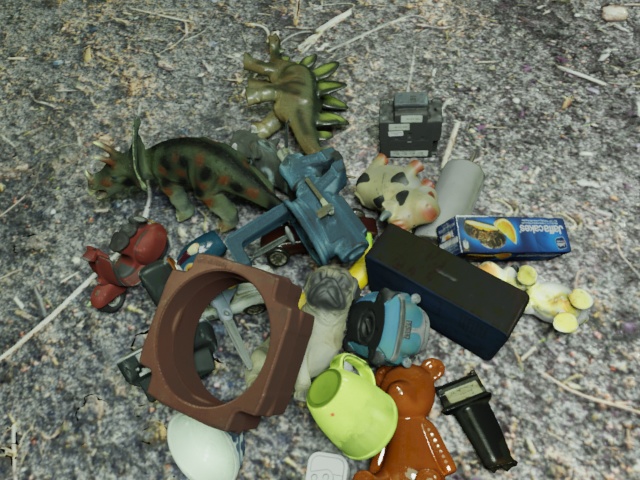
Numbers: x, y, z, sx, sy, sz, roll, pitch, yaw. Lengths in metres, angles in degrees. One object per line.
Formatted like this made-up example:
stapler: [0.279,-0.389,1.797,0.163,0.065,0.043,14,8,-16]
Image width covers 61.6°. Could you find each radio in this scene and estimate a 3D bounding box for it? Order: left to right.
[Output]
radio: [0.181,0.079,0.805,0.230,0.131,0.073,31,68,23]

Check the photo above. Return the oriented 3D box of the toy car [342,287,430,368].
toy car: [0.105,0.133,0.790,0.103,0.162,0.109,15,77,-20]

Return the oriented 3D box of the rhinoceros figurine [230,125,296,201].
rhinoceros figurine: [-0.086,-0.133,0.979,0.190,0.112,0.073,37,73,19]

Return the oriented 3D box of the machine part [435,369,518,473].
machine part: [0.222,0.256,0.752,0.084,0.039,0.139,-19,57,-13]

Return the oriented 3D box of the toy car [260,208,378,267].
toy car: [-0.002,-0.003,0.924,0.202,0.053,0.089,-8,38,1]

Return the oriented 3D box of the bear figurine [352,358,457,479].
bear figurine: [0.115,0.249,0.718,0.120,0.131,0.196,-9,64,23]

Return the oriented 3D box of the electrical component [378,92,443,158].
electrical component: [0.164,-0.209,0.977,0.115,0.134,0.058,0,60,5]

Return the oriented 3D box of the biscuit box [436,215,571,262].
biscuit box: [0.287,-0.001,0.836,0.203,0.063,0.059,0,73,-17]

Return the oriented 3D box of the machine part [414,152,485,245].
machine part: [0.219,-0.051,0.910,0.079,0.079,0.243,19,65,18]

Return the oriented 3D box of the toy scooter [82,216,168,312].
toy scooter: [-0.334,0.025,0.903,0.075,0.135,0.184,21,63,20]

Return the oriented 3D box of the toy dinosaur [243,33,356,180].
toy dinosaur: [-0.044,-0.271,1.048,0.199,0.105,0.472,-12,54,-1]

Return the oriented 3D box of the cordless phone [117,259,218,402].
cordless phone: [-0.245,0.130,0.799,0.147,0.184,0.089,-26,24,-10]

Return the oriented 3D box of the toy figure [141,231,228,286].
toy figure: [-0.234,0.042,0.919,0.154,0.064,0.058,-36,40,-9]

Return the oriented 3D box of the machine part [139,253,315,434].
machine part: [-0.121,0.131,0.704,0.202,0.087,0.201,14,81,28]

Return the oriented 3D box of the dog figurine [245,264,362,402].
dog figurine: [-0.031,0.131,0.785,0.173,0.121,0.190,2,74,25]

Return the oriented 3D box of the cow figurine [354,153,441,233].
cow figurine: [0.125,-0.071,0.895,0.127,0.085,0.195,-45,32,-10]

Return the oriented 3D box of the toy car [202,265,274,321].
toy car: [-0.169,0.094,0.886,0.202,0.056,0.073,-13,59,-1]

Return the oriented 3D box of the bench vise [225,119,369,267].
bench vise: [-0.049,-0.034,0.814,0.241,0.129,0.223,-32,80,-8]

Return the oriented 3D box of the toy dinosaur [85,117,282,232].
toy dinosaur: [-0.207,-0.117,0.921,0.405,0.192,0.131,5,59,21]

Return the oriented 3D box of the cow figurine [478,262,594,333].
cow figurine: [0.322,0.080,0.816,0.168,0.098,0.068,26,94,30]
